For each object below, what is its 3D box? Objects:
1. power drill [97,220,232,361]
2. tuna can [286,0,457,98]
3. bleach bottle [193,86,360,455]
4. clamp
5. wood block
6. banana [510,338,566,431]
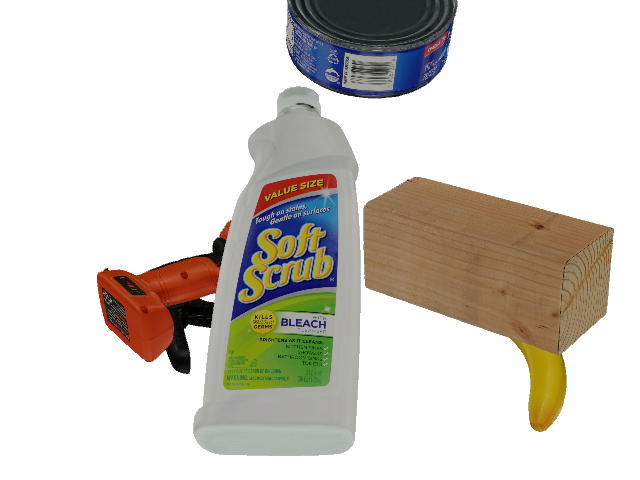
[{"bbox_3d":[-0.088,0.044,0.944,0.187,0.057,0.185,-18,26,-30],"label":"power drill"},{"bbox_3d":[0.025,-0.111,0.544,0.086,0.086,0.034,0,-43,-4],"label":"tuna can"},{"bbox_3d":[-0.025,0.011,0.703,0.102,0.251,0.068,0,-26,1],"label":"bleach bottle"},{"bbox_3d":[-0.159,0.081,1.134,0.210,0.036,0.164,18,21,28],"label":"clamp"},{"bbox_3d":[0.147,0.016,0.968,0.206,0.090,0.090,18,32,36],"label":"wood block"},{"bbox_3d":[0.223,0.127,1.135,0.069,0.037,0.198,-26,34,2],"label":"banana"}]
